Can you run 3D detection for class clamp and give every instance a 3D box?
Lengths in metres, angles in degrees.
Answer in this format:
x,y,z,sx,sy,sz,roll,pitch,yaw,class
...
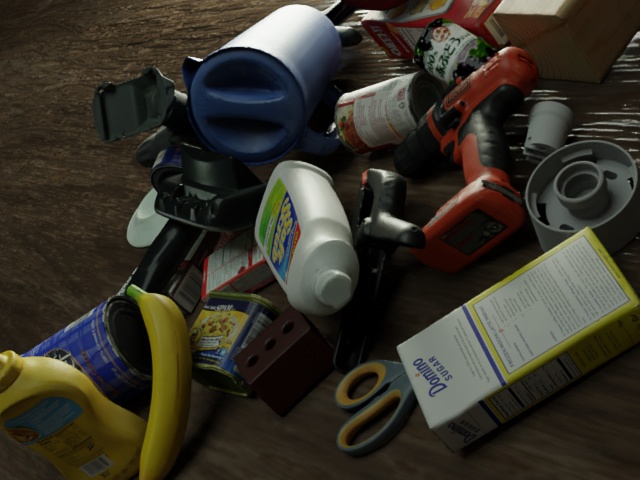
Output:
x,y,z,sx,sy,sz,roll,pitch,yaw,class
0.055,-0.005,0.951,0.210,0.036,0.165,-83,15,-46,clamp
0.002,-0.267,1.385,0.172,0.039,0.120,-27,29,32,clamp

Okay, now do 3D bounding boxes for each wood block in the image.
x,y,z,sx,sy,sz,roll,pitch,yaw,class
0.272,-0.258,1.019,0.206,0.090,0.091,-52,33,-13,wood block

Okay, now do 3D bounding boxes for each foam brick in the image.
x,y,z,sx,sy,sz,roll,pitch,yaw,class
-0.030,0.108,0.965,0.078,0.051,0.053,-43,31,1,foam brick

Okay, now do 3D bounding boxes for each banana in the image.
x,y,z,sx,sy,sz,roll,pitch,yaw,class
-0.148,0.135,1.006,0.070,0.037,0.198,-18,72,49,banana

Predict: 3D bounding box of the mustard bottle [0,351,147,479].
x,y,z,sx,sy,sz,roll,pitch,yaw,class
-0.251,0.164,1.015,0.096,0.191,0.058,-30,34,22,mustard bottle

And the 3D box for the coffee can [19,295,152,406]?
x,y,z,sx,sy,sz,roll,pitch,yaw,class
-0.243,0.136,1.125,0.140,0.102,0.103,-32,33,18,coffee can

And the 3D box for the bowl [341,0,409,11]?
x,y,z,sx,sy,sz,roll,pitch,yaw,class
0.083,-0.307,1.188,0.162,0.055,0.162,-31,32,21,bowl

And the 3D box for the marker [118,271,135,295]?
x,y,z,sx,sy,sz,roll,pitch,yaw,class
-0.229,0.061,1.277,0.020,0.020,0.121,7,58,52,marker

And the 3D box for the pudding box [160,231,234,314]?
x,y,z,sx,sy,sz,roll,pitch,yaw,class
-0.160,0.030,1.218,0.090,0.039,0.113,-5,46,45,pudding box

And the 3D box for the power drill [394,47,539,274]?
x,y,z,sx,sy,sz,roll,pitch,yaw,class
0.124,-0.065,0.966,0.185,0.057,0.187,-43,30,43,power drill

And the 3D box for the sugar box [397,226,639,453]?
x,y,z,sx,sy,sz,roll,pitch,yaw,class
0.150,0.074,0.796,0.176,0.048,0.093,-35,37,12,sugar box

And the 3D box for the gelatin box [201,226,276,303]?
x,y,z,sx,sy,sz,roll,pitch,yaw,class
-0.083,0.029,1.140,0.089,0.030,0.073,-32,32,18,gelatin box

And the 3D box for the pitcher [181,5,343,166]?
x,y,z,sx,sy,sz,roll,pitch,yaw,class
-0.043,-0.183,1.223,0.145,0.149,0.242,-12,22,21,pitcher

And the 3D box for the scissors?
x,y,z,sx,sy,sz,roll,pitch,yaw,class
0.085,0.096,0.882,0.202,0.016,0.096,-44,32,0,scissors

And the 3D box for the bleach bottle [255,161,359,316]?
x,y,z,sx,sy,sz,roll,pitch,yaw,class
-0.006,0.001,0.984,0.251,0.068,0.102,-125,53,-71,bleach bottle

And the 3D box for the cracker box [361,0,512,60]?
x,y,z,sx,sy,sz,roll,pitch,yaw,class
0.169,-0.271,1.169,0.164,0.072,0.214,-51,31,-12,cracker box

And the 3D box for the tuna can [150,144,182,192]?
x,y,z,sx,sy,sz,roll,pitch,yaw,class
-0.163,-0.076,1.299,0.086,0.086,0.033,-14,45,39,tuna can

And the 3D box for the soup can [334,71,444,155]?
x,y,z,sx,sy,sz,roll,pitch,yaw,class
0.075,-0.132,1.113,0.102,0.068,0.068,-11,44,41,soup can

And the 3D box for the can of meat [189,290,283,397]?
x,y,z,sx,sy,sz,roll,pitch,yaw,class
-0.087,0.100,1.035,0.102,0.057,0.084,1,55,50,can of meat
